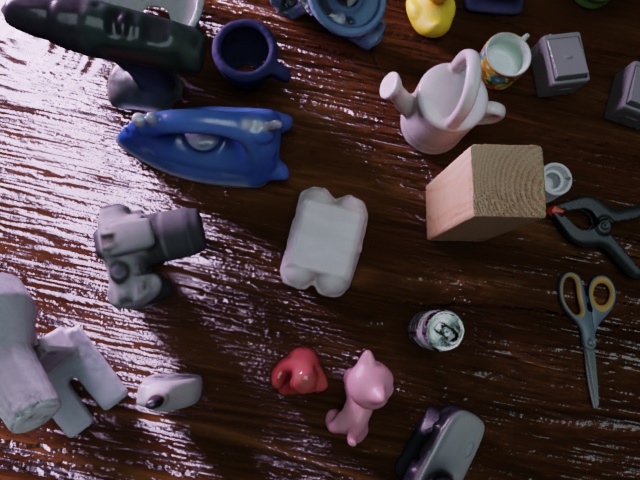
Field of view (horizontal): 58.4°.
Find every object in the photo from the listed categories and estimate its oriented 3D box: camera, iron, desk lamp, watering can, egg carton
[{"bbox_3d":[-0.226,0.013,0.783,0.137,0.100,0.143,-12,84,-6],"label":"camera"},{"bbox_3d":[-0.167,-0.146,0.788,0.258,0.141,0.119,3,82,-4],"label":"iron"},{"bbox_3d":[-0.353,0.148,0.697,0.118,0.213,0.203,-40,87,-8],"label":"desk lamp"},{"bbox_3d":[0.172,-0.192,0.795,0.173,0.194,0.101,-13,83,-6],"label":"watering can"},{"bbox_3d":[0.008,0.003,0.819,0.107,0.069,0.150,14,82,-3],"label":"egg carton"}]

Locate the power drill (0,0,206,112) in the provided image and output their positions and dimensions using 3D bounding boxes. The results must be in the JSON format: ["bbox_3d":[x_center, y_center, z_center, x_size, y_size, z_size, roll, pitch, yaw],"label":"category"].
[{"bbox_3d":[-0.262,-0.243,0.759,0.229,0.208,0.076,4,82,-4],"label":"power drill"}]

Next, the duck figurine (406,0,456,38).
[{"bbox_3d":[0.177,-0.371,0.874,0.077,0.086,0.104,-3,83,-5],"label":"duck figurine"}]

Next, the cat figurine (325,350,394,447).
[{"bbox_3d":[0.059,0.215,0.771,0.067,0.117,0.128,21,81,-1],"label":"cat figurine"}]

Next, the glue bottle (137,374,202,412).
[{"bbox_3d":[-0.197,0.195,0.724,0.078,0.173,0.037,3,82,-4],"label":"glue bottle"}]

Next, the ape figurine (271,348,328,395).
[{"bbox_3d":[-0.025,0.186,0.780,0.078,0.092,0.076,26,81,-1],"label":"ape figurine"}]

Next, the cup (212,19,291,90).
[{"bbox_3d":[-0.094,-0.251,0.832,0.118,0.095,0.092,29,81,0],"label":"cup"}]

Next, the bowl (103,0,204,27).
[{"bbox_3d":[-0.250,-0.339,0.841,0.167,0.074,0.167,1,82,-4],"label":"bowl"}]

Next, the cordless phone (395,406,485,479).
[{"bbox_3d":[0.173,0.295,0.735,0.094,0.185,0.148,27,81,0],"label":"cordless phone"}]

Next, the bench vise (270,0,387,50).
[{"bbox_3d":[0.004,-0.358,0.791,0.207,0.219,0.121,11,82,-3],"label":"bench vise"}]

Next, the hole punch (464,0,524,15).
[{"bbox_3d":[0.279,-0.417,0.886,0.108,0.091,0.101,2,82,-4],"label":"hole punch"}]
